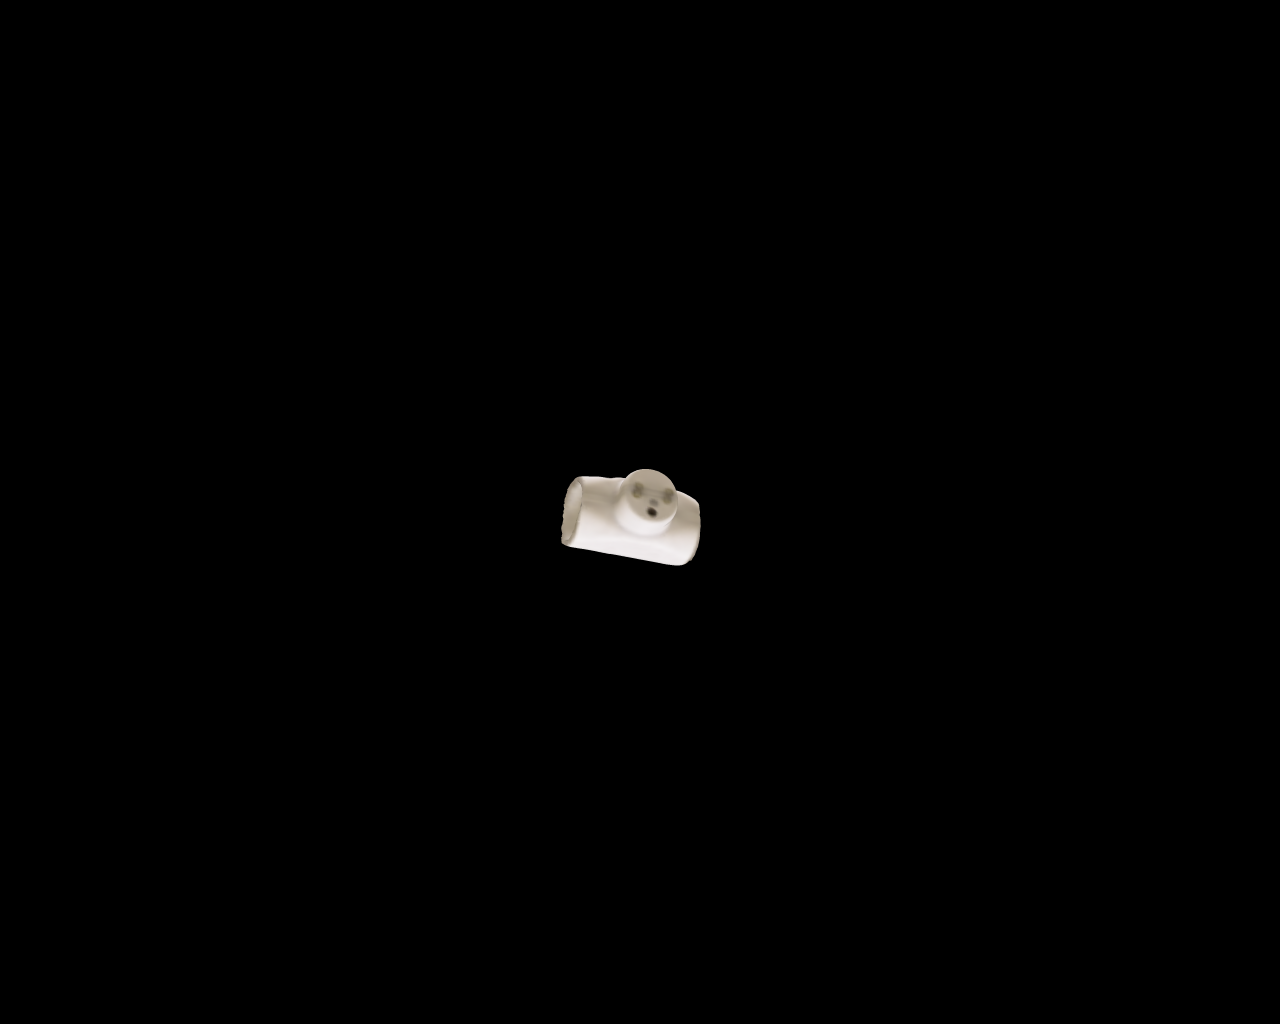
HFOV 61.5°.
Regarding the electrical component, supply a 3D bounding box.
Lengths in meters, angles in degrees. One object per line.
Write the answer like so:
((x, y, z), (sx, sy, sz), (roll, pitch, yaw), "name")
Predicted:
((0.001, -0.003, 0.650), (0.077, 0.044, 0.079), (11, -32, -18), "electrical component")
